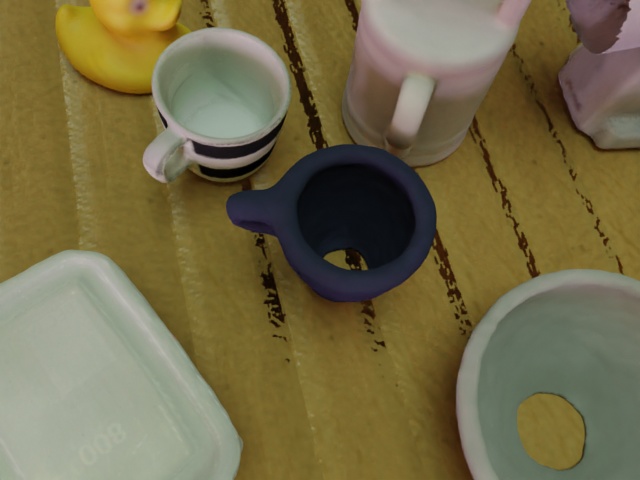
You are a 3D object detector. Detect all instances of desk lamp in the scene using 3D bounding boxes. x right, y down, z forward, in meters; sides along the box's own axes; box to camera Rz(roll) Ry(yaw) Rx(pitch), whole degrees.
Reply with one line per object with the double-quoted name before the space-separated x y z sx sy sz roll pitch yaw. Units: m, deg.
"desk lamp" 0.242 -0.161 0.380 0.203 0.213 0.118 -3 67 -6

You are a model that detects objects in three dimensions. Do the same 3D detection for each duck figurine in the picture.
"duck figurine" -0.143 -0.161 0.414 0.104 0.086 0.077 9 66 -1

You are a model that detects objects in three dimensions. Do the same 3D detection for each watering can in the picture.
"watering can" 0.073 -0.145 0.368 0.101 0.194 0.173 -3 67 -6

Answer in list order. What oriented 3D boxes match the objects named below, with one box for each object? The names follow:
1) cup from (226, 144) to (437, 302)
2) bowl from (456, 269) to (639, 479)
"cup" 0.003 0.001 0.353 0.118 0.095 0.091 5 66 -3
"bowl" 0.151 0.106 0.332 0.167 0.075 0.167 2 66 -4
